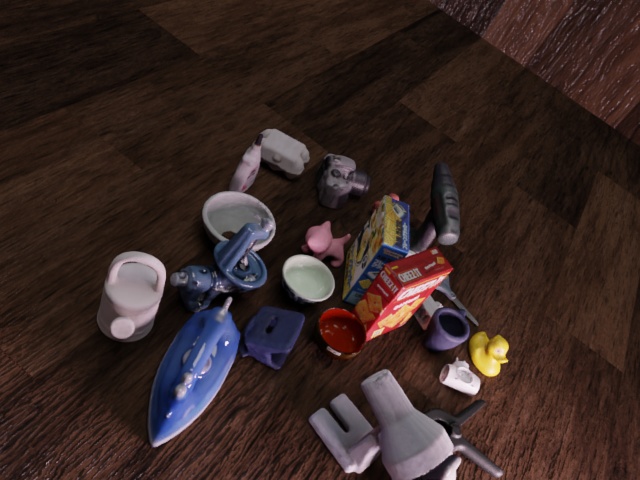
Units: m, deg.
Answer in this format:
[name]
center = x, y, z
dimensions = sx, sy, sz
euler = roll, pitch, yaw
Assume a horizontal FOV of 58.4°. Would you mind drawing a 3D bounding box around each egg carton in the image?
[egg carton]
center = -0.104, -0.229, 1.516
dimensions = 0.150, 0.069, 0.107
euler = 28, 43, -4

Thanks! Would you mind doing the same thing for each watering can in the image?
[watering can]
center = -0.325, 0.095, 1.001
dimensions = 0.101, 0.194, 0.172
euler = -2, 52, -30

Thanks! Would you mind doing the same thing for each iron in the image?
[iron]
center = -0.215, 0.217, 0.988
dimensions = 0.119, 0.141, 0.258
euler = 26, 43, -5

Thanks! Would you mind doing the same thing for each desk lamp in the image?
[desk lamp]
center = 0.105, 0.334, 1.006
dimensions = 0.118, 0.213, 0.203
euler = -25, 65, -42

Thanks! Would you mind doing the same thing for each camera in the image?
[camera]
center = 0.069, -0.159, 1.526
dimensions = 0.137, 0.100, 0.143
euler = 13, 46, -18

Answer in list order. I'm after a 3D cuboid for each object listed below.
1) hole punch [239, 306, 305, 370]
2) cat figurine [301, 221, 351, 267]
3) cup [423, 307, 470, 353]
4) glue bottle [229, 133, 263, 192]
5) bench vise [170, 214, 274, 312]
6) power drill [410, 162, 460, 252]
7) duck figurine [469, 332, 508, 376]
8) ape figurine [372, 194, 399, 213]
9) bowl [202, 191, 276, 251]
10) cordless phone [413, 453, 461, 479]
[hole punch]
center = -0.094, 0.183, 1.124
dimensions = 0.101, 0.091, 0.109
euler = 28, 43, -3
[cat figurine]
center = 0.012, 0.005, 1.329
dimensions = 0.128, 0.117, 0.067
euler = 0, 51, -29
[cup]
center = 0.285, 0.208, 1.310
dimensions = 0.091, 0.095, 0.118
euler = 43, 44, 13
[glue bottle]
center = -0.167, -0.186, 1.365
dimensions = 0.037, 0.173, 0.078
euler = 34, 43, 4
[bench vise]
center = -0.174, 0.051, 1.107
dimensions = 0.121, 0.219, 0.208
euler = 43, 44, 13
[power drill]
center = 0.286, -0.059, 1.474
dimensions = 0.076, 0.208, 0.229
euler = 11, 46, -20
[duck figurine]
center = 0.402, 0.254, 1.339
dimensions = 0.078, 0.086, 0.104
euler = 3, 50, -27
[ape figurine]
center = 0.183, -0.087, 1.529
dimensions = 0.078, 0.092, 0.076
euler = 28, 43, -3
[bowl]
center = -0.188, -0.026, 1.277
dimensions = 0.168, 0.074, 0.167
euler = 16, 45, -16
[cordless phone]
center = 0.214, 0.414, 1.013
dimensions = 0.094, 0.185, 0.148
euler = 46, 45, 16
